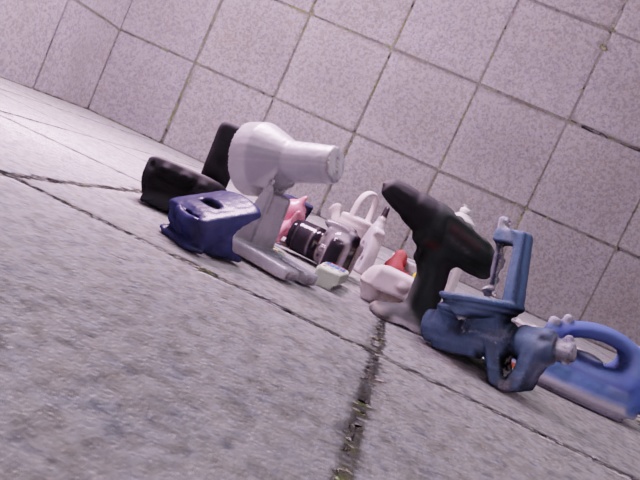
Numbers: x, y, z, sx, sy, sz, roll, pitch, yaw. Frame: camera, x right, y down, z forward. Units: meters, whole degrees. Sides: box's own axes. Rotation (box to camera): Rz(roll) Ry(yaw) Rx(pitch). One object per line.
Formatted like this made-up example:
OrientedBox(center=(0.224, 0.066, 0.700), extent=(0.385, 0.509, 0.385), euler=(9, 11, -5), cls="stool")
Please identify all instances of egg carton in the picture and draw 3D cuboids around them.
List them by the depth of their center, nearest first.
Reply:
OrientedBox(center=(0.144, 0.096, 1.016), extent=(0.150, 0.069, 0.107), euler=(26, 5, 14), cls="egg carton")

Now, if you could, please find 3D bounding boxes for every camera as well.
OrientedBox(center=(0.011, 0.004, 1.169), extent=(0.136, 0.101, 0.143), euler=(26, 5, 15), cls="camera")

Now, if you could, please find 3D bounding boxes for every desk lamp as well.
OrientedBox(center=(-0.062, -0.066, 0.895), extent=(0.202, 0.213, 0.118), euler=(27, 5, 29), cls="desk lamp")

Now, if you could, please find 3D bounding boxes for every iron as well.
OrientedBox(center=(0.445, 0.198, 0.969), extent=(0.258, 0.141, 0.118), euler=(24, 5, -4), cls="iron")

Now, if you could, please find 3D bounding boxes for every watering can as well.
OrientedBox(center=(0.089, -0.040, 1.484), extent=(0.172, 0.194, 0.101), euler=(26, 5, 15), cls="watering can")

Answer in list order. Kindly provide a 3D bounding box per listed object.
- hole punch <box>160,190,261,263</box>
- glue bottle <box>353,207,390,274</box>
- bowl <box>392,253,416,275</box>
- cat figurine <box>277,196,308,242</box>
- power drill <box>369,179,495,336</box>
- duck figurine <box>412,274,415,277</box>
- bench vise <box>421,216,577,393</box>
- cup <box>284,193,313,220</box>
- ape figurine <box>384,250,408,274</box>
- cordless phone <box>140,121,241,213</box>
OrientedBox(center=(-0.150, -0.029, 0.785), extent=(0.101, 0.091, 0.108), euler=(20, 7, -47), cls="hole punch")
OrientedBox(center=(0.128, -0.001, 1.379), extent=(0.037, 0.173, 0.078), euler=(23, 5, -19), cls="glue bottle")
OrientedBox(center=(0.249, 0.099, 1.479), extent=(0.167, 0.075, 0.167), euler=(24, 5, -2), cls="bowl")
OrientedBox(center=(-0.062, -0.048, 1.275), extent=(0.067, 0.118, 0.127), euler=(24, 5, -10), cls="cat figurine")
OrientedBox(center=(0.164, 0.037, 0.919), extent=(0.230, 0.208, 0.075), euler=(23, 5, -14), cls="power drill")
OrientedBox(center=(0.215, 0.101, 1.226), extent=(0.077, 0.086, 0.104), euler=(24, 5, -3), cls="duck figurine")
OrientedBox(center=(0.269, 0.089, 0.809), extent=(0.206, 0.220, 0.122), euler=(26, 5, 22), cls="bench vise")
OrientedBox(center=(-0.079, -0.071, 1.581), extent=(0.092, 0.095, 0.117), euler=(23, 5, -13), cls="cup")
OrientedBox(center=(0.187, 0.068, 1.402), extent=(0.076, 0.092, 0.077), euler=(21, 6, -39), cls="ape figurine")
OrientedBox(center=(-0.214, -0.128, 0.978), extent=(0.148, 0.185, 0.094), euler=(24, 5, -9), cls="cordless phone")
